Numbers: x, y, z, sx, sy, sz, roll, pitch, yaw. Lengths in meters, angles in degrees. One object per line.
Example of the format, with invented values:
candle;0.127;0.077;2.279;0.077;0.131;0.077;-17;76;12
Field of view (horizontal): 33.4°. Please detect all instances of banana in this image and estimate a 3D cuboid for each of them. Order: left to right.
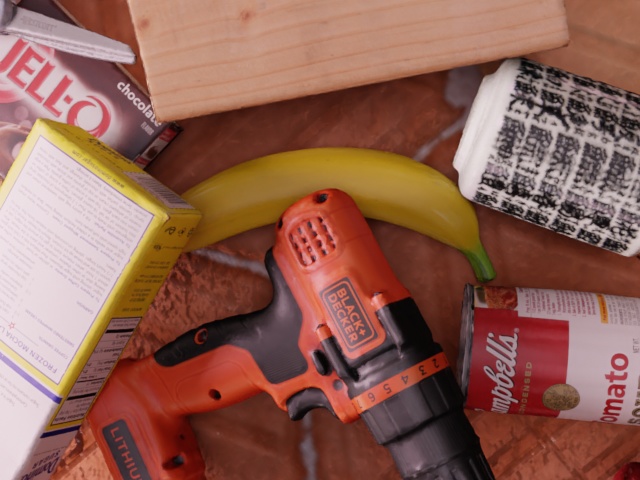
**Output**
banana;0.001;-0.017;0.588;0.198;0.037;0.069;5;92;5

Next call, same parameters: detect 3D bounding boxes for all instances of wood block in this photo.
wood block;0.013;-0.127;0.550;0.206;0.091;0.090;-10;104;5

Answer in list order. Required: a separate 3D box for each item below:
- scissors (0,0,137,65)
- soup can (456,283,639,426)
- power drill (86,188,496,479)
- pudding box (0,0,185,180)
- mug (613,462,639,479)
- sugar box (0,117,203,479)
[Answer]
scissors;-0.175;-0.140;0.579;0.202;0.016;0.096;4;80;25
soup can;0.125;0.061;0.563;0.102;0.068;0.068;5;92;5
power drill;-0.021;0.092;0.559;0.188;0.057;0.184;-30;78;17
pudding box;-0.147;-0.071;0.599;0.113;0.039;0.090;44;95;3
mug;0.190;0.157;0.558;0.081;0.093;0.117;20;62;9
sugar box;-0.145;0.036;0.555;0.093;0.048;0.176;35;102;18
